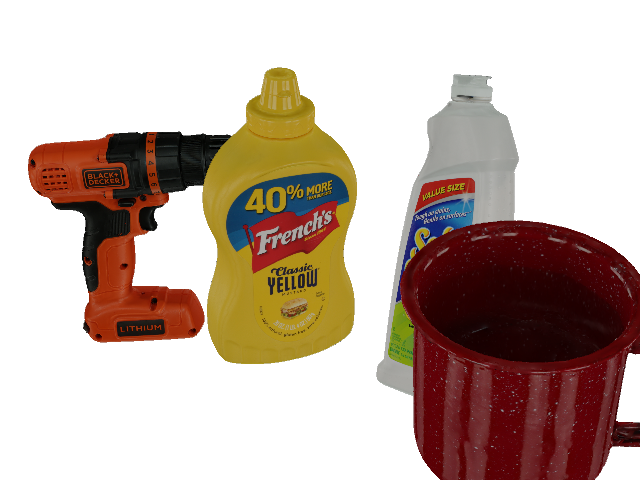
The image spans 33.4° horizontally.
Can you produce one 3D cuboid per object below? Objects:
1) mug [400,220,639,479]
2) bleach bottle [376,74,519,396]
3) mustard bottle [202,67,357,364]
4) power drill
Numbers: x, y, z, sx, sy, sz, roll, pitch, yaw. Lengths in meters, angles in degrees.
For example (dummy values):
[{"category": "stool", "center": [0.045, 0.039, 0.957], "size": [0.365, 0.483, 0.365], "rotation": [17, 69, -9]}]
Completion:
[{"category": "mug", "center": [0.090, 0.052, 0.423], "size": [0.117, 0.081, 0.093], "rotation": [7, 36, 14]}, {"category": "bleach bottle", "center": [0.102, -0.003, 0.833], "size": [0.067, 0.251, 0.103], "rotation": [-6, 14, -43]}, {"category": "mustard bottle", "center": [-0.025, -0.016, 0.667], "size": [0.096, 0.192, 0.058], "rotation": [-9, 33, -17]}, {"category": "power drill", "center": [-0.147, -0.005, 0.926], "size": [0.184, 0.188, 0.057], "rotation": [-3, 26, 3]}]
